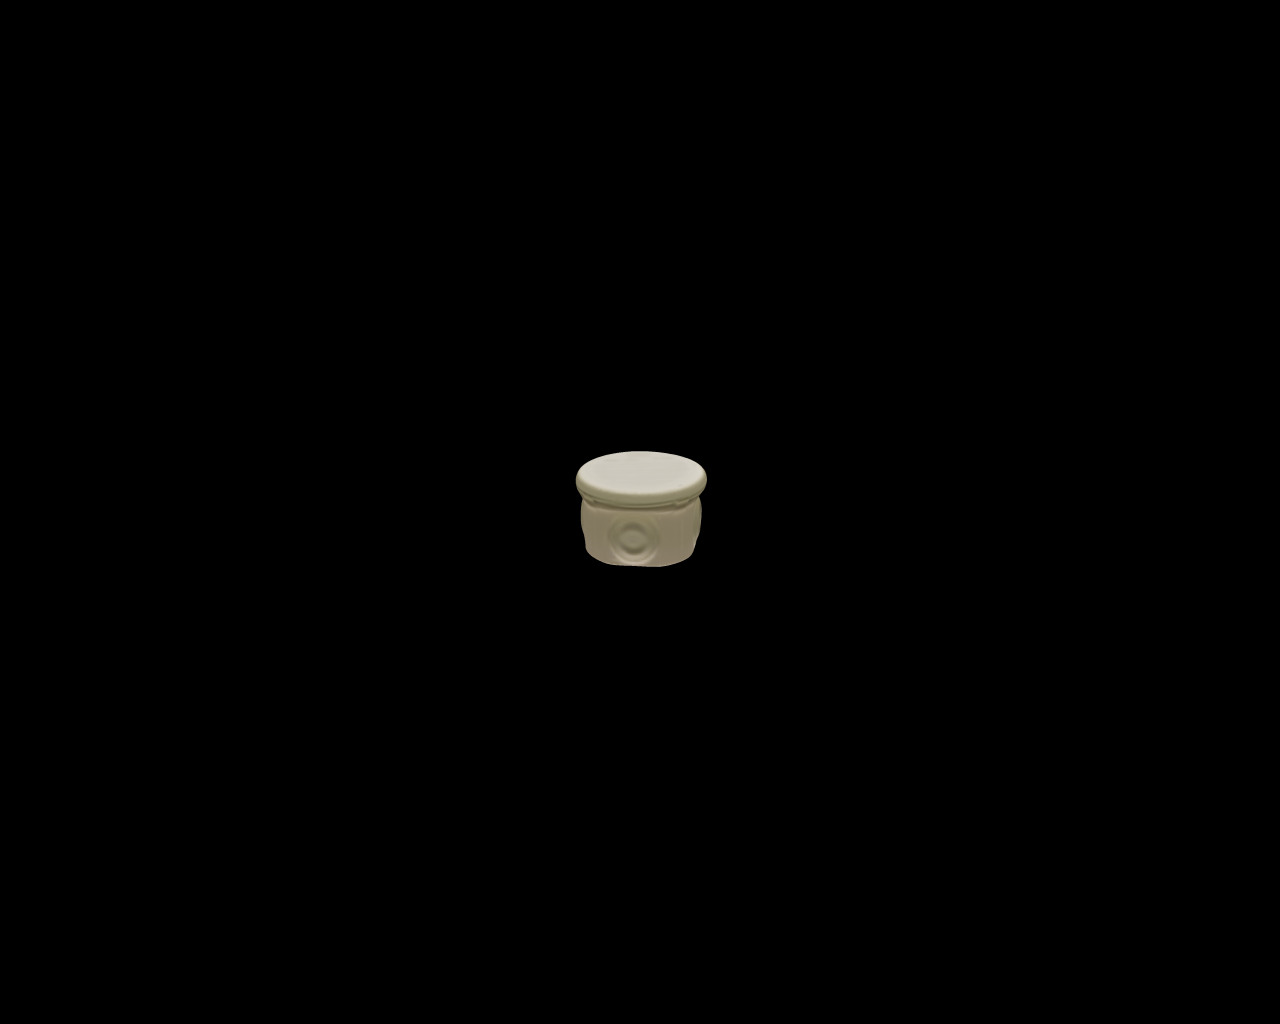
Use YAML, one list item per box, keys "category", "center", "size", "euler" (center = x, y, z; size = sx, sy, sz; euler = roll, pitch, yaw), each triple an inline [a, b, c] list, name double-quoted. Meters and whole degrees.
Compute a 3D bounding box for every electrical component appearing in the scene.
- category: "electrical component"
  center: [0.001, -0.003, 0.650]
  size: [0.080, 0.050, 0.080]
  euler: [0, 22, 0]
